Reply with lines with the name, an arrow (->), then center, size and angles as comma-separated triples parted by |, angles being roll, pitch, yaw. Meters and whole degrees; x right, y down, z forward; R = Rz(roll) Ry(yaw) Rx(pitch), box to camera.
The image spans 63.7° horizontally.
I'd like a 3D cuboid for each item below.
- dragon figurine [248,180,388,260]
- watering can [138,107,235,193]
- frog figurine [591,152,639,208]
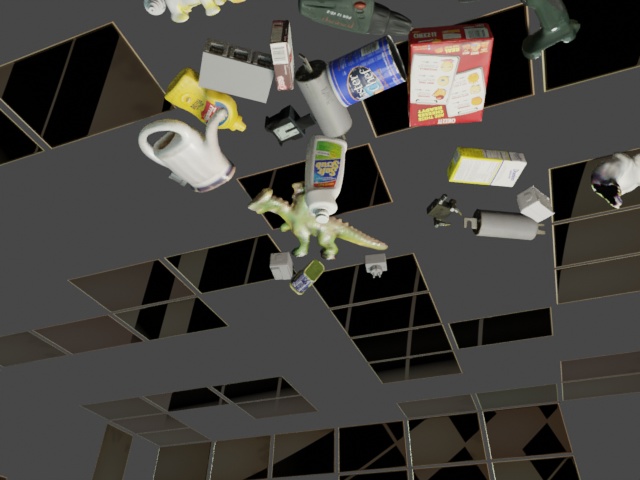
dragon figurine -> 0.004, -0.073, 1.449 | 0.410, 0.125, 0.237 | 2, 133, -4
watering can -> -0.290, -0.213, 1.239 | 0.346, 0.106, 0.221 | -3, 146, 39
frog figurine -> 0.783, -0.176, 1.320 | 0.160, 0.124, 0.135 | -44, 123, -3
